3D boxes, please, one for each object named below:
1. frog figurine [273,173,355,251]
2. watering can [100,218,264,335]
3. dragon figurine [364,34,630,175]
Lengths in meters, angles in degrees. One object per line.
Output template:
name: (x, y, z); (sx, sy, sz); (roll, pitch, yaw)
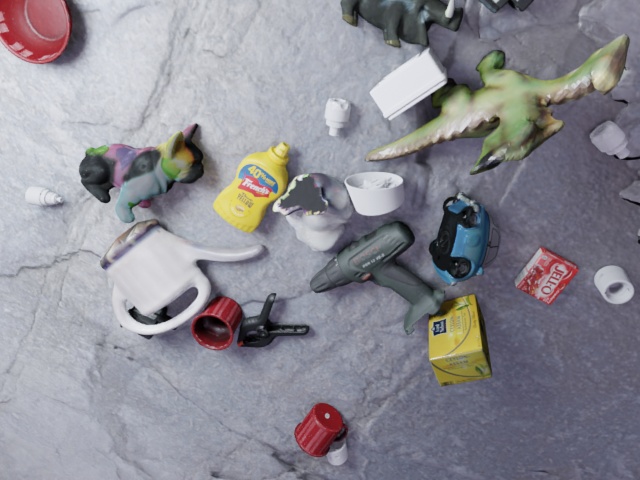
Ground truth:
frog figurine: (0.003, -0.048, 0.960); (0.137, 0.125, 0.157); (-14, 148, 22)
watering can: (-0.303, 0.049, 1.063); (0.346, 0.105, 0.223); (-37, 99, 8)
dragon figurine: (0.241, -0.172, 0.761); (0.406, 0.248, 0.121); (-29, 111, 21)
